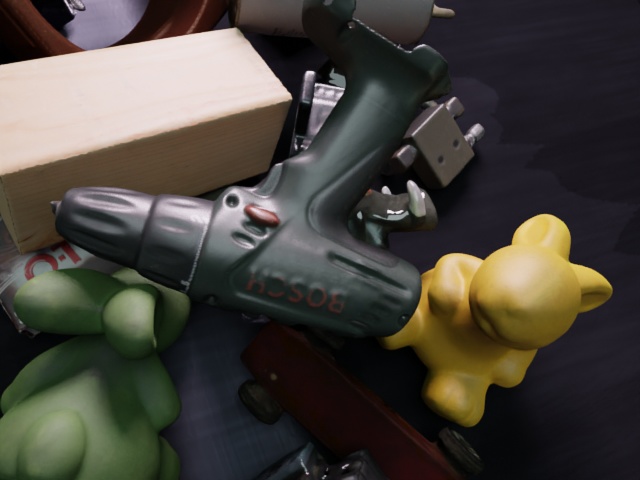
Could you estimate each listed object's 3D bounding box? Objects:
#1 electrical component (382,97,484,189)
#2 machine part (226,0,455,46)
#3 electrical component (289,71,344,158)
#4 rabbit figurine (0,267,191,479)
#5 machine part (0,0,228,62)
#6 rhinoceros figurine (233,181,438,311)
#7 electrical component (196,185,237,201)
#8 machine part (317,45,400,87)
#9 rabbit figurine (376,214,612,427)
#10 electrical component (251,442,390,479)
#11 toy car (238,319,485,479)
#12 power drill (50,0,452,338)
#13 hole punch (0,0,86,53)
[{"bbox_3d":[0.102,-0.093,0.507,0.078,0.045,0.102,47,70,-23],"label":"electrical component"},{"bbox_3d":[0.008,-0.213,0.465,0.243,0.079,0.079,-3,72,-17],"label":"machine part"},{"bbox_3d":[0.001,-0.092,0.446,0.048,0.119,0.075,9,68,-7],"label":"electrical component"},{"bbox_3d":[-0.146,0.079,0.359,0.121,0.159,0.170,11,54,4],"label":"rabbit figurine"},{"bbox_3d":[-0.176,-0.230,0.417,0.087,0.200,0.201,22,66,36],"label":"machine part"},{"bbox_3d":[-0.001,-0.001,0.424,0.190,0.073,0.112,-7,90,-12],"label":"rhinoceros figurine"},{"bbox_3d":[-0.087,-0.018,0.457,0.094,0.021,0.063,-6,72,-11],"label":"electrical component"},{"bbox_3d":[0.047,-0.183,0.529,0.084,0.039,0.139,18,71,2],"label":"machine part"},{"bbox_3d":[0.135,0.053,0.394,0.162,0.173,0.122,-26,74,-13],"label":"rabbit figurine"},{"bbox_3d":[0.007,0.207,0.354,0.115,0.058,0.134,-35,86,10],"label":"electrical component"},{"bbox_3d":[0.028,0.139,0.408,0.202,0.053,0.089,40,90,6],"label":"toy car"},{"bbox_3d":[-0.020,-0.049,0.342,0.232,0.086,0.207,26,82,-11],"label":"power drill"},{"bbox_3d":[-0.288,-0.227,0.466,0.142,0.092,0.116,53,41,6],"label":"hole punch"}]
